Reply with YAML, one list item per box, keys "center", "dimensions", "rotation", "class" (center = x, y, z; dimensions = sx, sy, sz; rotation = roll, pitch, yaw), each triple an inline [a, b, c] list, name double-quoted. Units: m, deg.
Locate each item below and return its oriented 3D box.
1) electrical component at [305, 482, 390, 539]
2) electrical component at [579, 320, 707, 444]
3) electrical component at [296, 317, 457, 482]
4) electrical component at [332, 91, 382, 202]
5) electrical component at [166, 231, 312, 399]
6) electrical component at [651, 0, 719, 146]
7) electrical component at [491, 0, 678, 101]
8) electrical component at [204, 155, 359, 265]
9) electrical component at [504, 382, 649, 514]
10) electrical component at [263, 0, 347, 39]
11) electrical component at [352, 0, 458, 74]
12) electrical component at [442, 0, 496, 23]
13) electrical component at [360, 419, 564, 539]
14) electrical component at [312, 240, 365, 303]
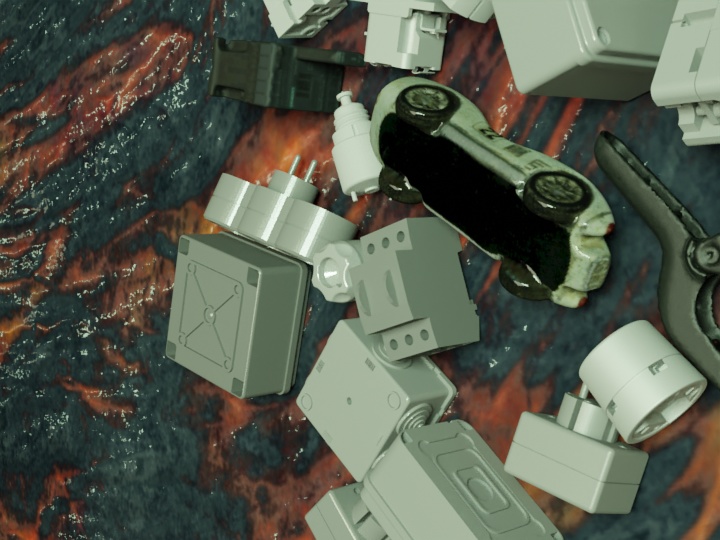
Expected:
- center: [0.010, 0.180, 0.771]
  dimensions: [0.076, 0.047, 0.065]
  rotation: [-51, 59, 35]
  class: "electrical component"
- center: [0.156, 0.061, 0.600]
  dimensions: [0.047, 0.055, 0.055]
  rotation: [54, 127, 28]
  class: "electrical component"
- center: [0.008, 0.090, 0.764]
  dimensions: [0.099, 0.048, 0.099]
  rotation: [48, 124, 31]
  class: "electrical component"
- center: [-0.001, -0.089, 0.765]
  dimensions: [0.040, 0.040, 0.078]
  rotation: [-27, 75, 43]
  class: "electrical component"
- center: [-0.099, 0.034, 0.861]
  dimensions: [0.109, 0.056, 0.108]
  rotation: [22, 108, 42]
  class: "electrical component"
- center: [0.192, -0.113, 0.538]
  dimensions: [0.056, 0.050, 0.089]
  rotation: [0, 60, 45]
  class: "electrical component"
- center: [0.124, -0.152, 0.588]
  dimensions: [0.056, 0.109, 0.108]
  rotation: [-25, 76, 46]
  class: "electrical component"
- center: [-0.055, -0.052, 0.815]
  dimensions: [0.138, 0.052, 0.073]
  rotation: [22, 87, 42]
  class: "electrical component"
- center: [0.135, 0.097, 0.641]
  dimensions: [0.066, 0.047, 0.076]
  rotation: [20, 93, 42]
  class: "electrical component"
- center: [-0.046, -0.208, 0.798]
  dimensions: [0.066, 0.048, 0.055]
  rotation: [-33, 78, 41]
  class: "electrical component"
- center: [0.032, -0.167, 0.725]
  dimensions: [0.081, 0.042, 0.063]
  rotation: [21, 111, 43]
  class: "electrical component"
- center: [0.075, -0.194, 0.655]
  dimensions: [0.051, 0.080, 0.080]
  rotation: [-49, 60, 42]
  class: "electrical component"
- center: [0.064, 0.159, 0.695]
  dimensions: [0.113, 0.078, 0.057]
  rotation: [50, 122, 30]
  class: "electrical component"
- center: [0.000, 0.000, 0.756]
  dimensions: [0.043, 0.062, 0.043]
  rotation: [5, 97, 45]
  class: "electrical component"
